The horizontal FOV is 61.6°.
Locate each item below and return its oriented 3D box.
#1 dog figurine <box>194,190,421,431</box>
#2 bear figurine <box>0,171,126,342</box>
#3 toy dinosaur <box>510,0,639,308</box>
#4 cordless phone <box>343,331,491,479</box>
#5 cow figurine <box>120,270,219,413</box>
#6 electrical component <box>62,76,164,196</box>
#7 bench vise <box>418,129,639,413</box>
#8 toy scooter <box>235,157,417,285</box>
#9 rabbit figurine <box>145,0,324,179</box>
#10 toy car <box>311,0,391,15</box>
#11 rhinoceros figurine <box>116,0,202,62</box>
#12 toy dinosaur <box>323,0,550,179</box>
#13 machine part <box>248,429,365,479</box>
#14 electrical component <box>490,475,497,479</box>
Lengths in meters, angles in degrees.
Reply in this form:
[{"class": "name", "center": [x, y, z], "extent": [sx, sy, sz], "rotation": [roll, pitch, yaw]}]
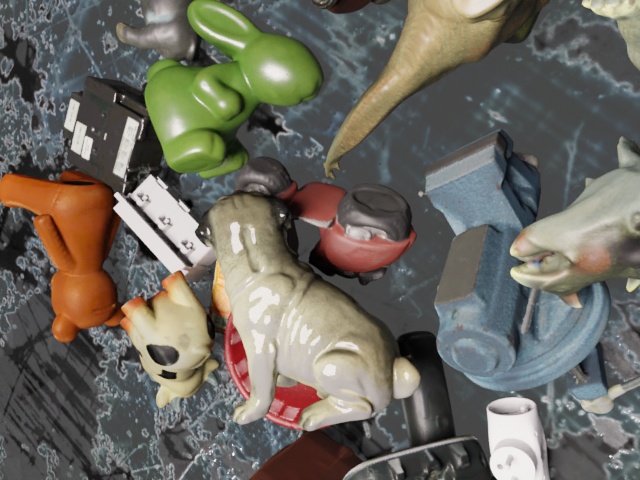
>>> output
[{"class": "dog figurine", "center": [-0.011, 0.045, 0.455], "extent": [0.172, 0.121, 0.190], "rotation": [-8, 96, 12]}, {"class": "bear figurine", "center": [-0.314, 0.018, 0.682], "extent": [0.132, 0.120, 0.195], "rotation": [16, 109, 28]}, {"class": "toy dinosaur", "center": [0.270, -0.124, 0.325], "extent": [0.192, 0.405, 0.131], "rotation": [48, 162, -29]}, {"class": "cordless phone", "center": [0.075, 0.177, 0.481], "extent": [0.089, 0.146, 0.184], "rotation": [-35, 61, 60]}, {"class": "cow figurine", "center": [-0.164, 0.122, 0.608], "extent": [0.127, 0.085, 0.195], "rotation": [55, 151, 5]}, {"class": "electrical component", "center": [-0.252, -0.132, 0.659], "extent": [0.134, 0.058, 0.114], "rotation": [32, 108, 20]}, {"class": "bench vise", "center": [0.167, 0.041, 0.427], "extent": [0.129, 0.224, 0.240], "rotation": [-31, 113, 32]}, {"class": "toy scooter", "center": [-0.001, -0.002, 0.538], "extent": [0.184, 0.075, 0.135], "rotation": [17, 129, 10]}, {"class": "rabbit figurine", "center": [-0.083, -0.159, 0.557], "extent": [0.170, 0.121, 0.159], "rotation": [-23, 80, 10]}, {"class": "toy car", "center": [0.065, -0.254, 0.426], "extent": [0.202, 0.089, 0.053], "rotation": [-31, 82, 54]}, {"class": "rhinoceros figurine", "center": [-0.164, -0.292, 0.582], "extent": [0.112, 0.073, 0.190], "rotation": [8, 101, 27]}, {"class": "toy dinosaur", "center": [0.122, -0.192, 0.379], "extent": [0.471, 0.198, 0.105], "rotation": [-41, 78, 32]}, {"class": "machine part", "center": [-0.043, 0.305, 0.534], "extent": [0.087, 0.201, 0.200], "rotation": [30, 110, 24]}, {"class": "electrical component", "center": [0.155, 0.259, 0.527], "extent": [0.063, 0.021, 0.094], "rotation": [-27, 83, 28]}]
